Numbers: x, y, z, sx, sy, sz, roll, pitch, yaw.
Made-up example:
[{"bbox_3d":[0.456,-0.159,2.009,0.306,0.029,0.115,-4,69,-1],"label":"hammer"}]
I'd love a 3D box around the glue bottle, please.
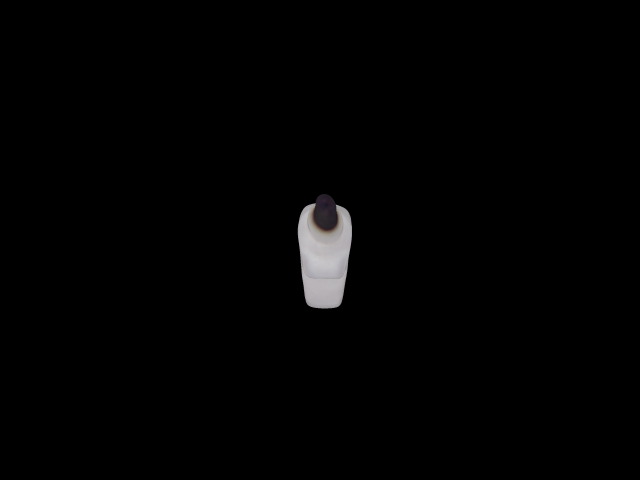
[{"bbox_3d":[0.004,0.001,0.400,0.037,0.173,0.078,0,77,0],"label":"glue bottle"}]
